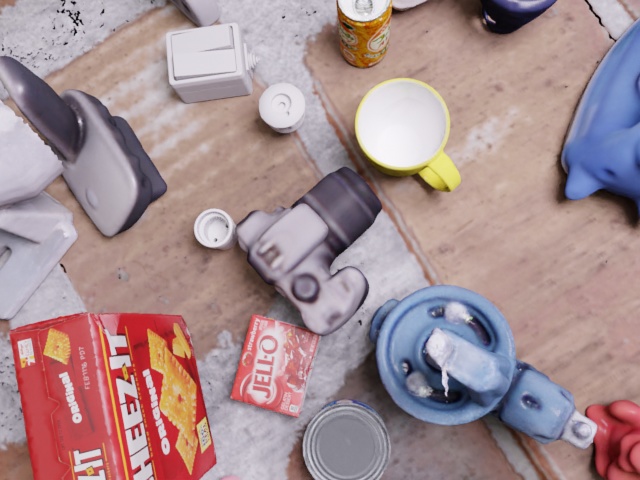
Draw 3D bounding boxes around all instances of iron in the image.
[{"bbox_3d":[0.329,-0.152,0.545,0.118,0.141,0.258,20,84,7],"label":"iron"}]

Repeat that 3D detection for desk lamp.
[{"bbox_3d":[-0.321,-0.030,0.539,0.118,0.213,0.203,35,86,8],"label":"desk lamp"}]

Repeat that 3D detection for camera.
[{"bbox_3d":[0.005,0.002,0.567,0.137,0.101,0.143,-43,81,-2],"label":"camera"}]

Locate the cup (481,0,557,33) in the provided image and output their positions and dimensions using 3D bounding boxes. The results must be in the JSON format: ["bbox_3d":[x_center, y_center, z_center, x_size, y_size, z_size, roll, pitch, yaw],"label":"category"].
[{"bbox_3d":[0.188,-0.259,0.594,0.117,0.095,0.092,5,82,5],"label":"cup"}]

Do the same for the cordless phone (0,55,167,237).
[{"bbox_3d":[-0.238,-0.088,0.555,0.094,0.185,0.147,-38,81,-1],"label":"cordless phone"}]

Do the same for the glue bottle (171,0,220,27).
[{"bbox_3d":[-0.153,-0.288,0.583,0.037,0.173,0.078,-43,81,-2],"label":"glue bottle"}]

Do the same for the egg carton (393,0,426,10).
[{"bbox_3d":[0.118,-0.321,0.620,0.150,0.069,0.107,-35,81,-1],"label":"egg carton"}]

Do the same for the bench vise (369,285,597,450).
[{"bbox_3d":[0.143,0.104,0.483,0.207,0.220,0.121,11,83,6],"label":"bench vise"}]

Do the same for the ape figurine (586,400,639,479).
[{"bbox_3d":[0.289,0.193,0.524,0.076,0.092,0.078,31,85,8],"label":"ape figurine"}]

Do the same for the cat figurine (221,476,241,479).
[{"bbox_3d":[-0.085,0.295,0.524,0.067,0.118,0.128,-34,81,-1],"label":"cat figurine"}]
